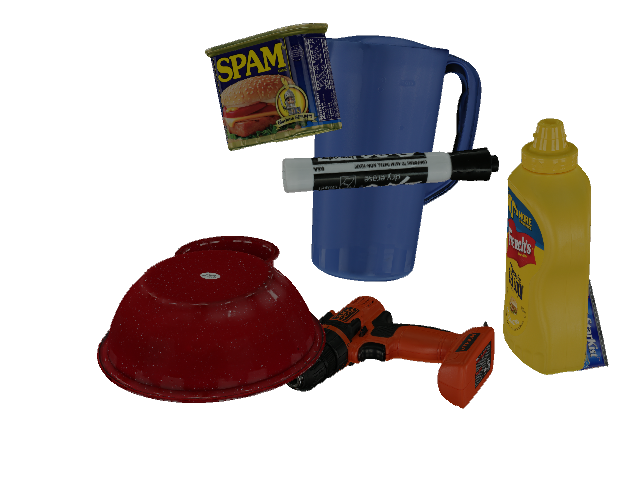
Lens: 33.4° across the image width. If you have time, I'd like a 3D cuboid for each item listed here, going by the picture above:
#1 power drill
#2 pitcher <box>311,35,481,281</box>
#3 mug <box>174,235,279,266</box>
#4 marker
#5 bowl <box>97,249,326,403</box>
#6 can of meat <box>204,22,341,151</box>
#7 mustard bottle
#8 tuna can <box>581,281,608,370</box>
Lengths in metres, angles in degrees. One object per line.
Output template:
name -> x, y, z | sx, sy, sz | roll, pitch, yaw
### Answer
power drill -> 0.075, 0.119, 1.112 | 0.188, 0.057, 0.184 | 11, 26, 26
pitcher -> 0.064, -0.086, 1.093 | 0.149, 0.243, 0.144 | 12, 14, 32
mug -> -0.095, 0.049, 0.960 | 0.117, 0.081, 0.093 | -3, 19, -8
marker -> 0.040, -0.039, 0.593 | 0.121, 0.020, 0.020 | -4, 0, -7
bowl -> -0.077, 0.049, 0.746 | 0.162, 0.055, 0.162 | -2, 23, 1
can of meat -> -0.036, -0.121, 0.855 | 0.102, 0.084, 0.057 | -8, 6, 35
mustard bottle -> 0.173, 0.000, 0.817 | 0.058, 0.192, 0.096 | -6, 26, -6
tuna can -> 0.254, 0.083, 1.038 | 0.034, 0.086, 0.086 | -12, -3, 13
